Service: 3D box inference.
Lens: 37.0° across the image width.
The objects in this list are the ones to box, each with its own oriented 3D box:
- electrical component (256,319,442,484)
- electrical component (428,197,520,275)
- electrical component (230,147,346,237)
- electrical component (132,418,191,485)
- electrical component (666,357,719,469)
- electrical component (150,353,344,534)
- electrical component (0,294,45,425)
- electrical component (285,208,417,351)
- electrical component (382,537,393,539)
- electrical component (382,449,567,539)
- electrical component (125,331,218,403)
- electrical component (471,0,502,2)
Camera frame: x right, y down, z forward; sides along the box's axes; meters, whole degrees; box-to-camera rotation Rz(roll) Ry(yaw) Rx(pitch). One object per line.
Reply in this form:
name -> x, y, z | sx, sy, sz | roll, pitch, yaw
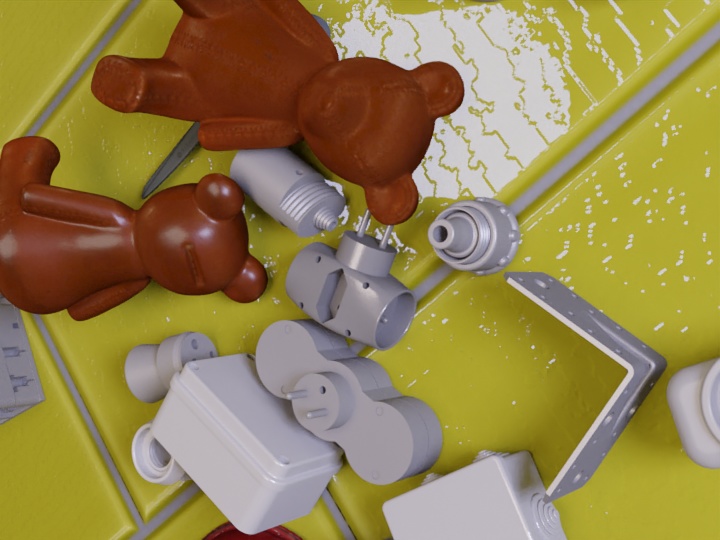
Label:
electrical component -> -0.018, 0.083, 0.689 | 0.138, 0.074, 0.052 | 39, 111, 27
electrical component -> 0.063, -0.021, 0.642 | 0.048, 0.062, 0.048 | 0, 90, 34
electrical component -> -0.046, -0.052, 0.725 | 0.081, 0.043, 0.043 | 40, 111, 27
electrical component -> -0.130, 0.128, 0.774 | 0.066, 0.055, 0.048 | 30, 106, 30
electrical component -> 0.210, 0.064, 0.546 | 0.095, 0.059, 0.053 | -23, 77, 32
electrical component -> -0.075, 0.113, 0.725 | 0.113, 0.078, 0.057 | 41, 114, 27
electrical component -> -0.350, 0.045, 0.918 | 0.105, 0.060, 0.186 | -28, 75, 30
electrical component -> 0.000, 0.000, 0.695 | 0.077, 0.043, 0.079 | 29, 105, 30
electrical component -> -0.018, 0.217, 0.660 | 0.063, 0.121, 0.078 | -15, 81, 35
electrical component -> 0.074, 0.163, 0.643 | 0.100, 0.048, 0.099 | -30, 74, 30
electrical component -> -0.137, 0.071, 0.785 | 0.055, 0.045, 0.045 | -16, 81, 32
electrical component -> 0.068, -0.220, 0.640 | 0.108, 0.060, 0.108 | 0, 90, 34
